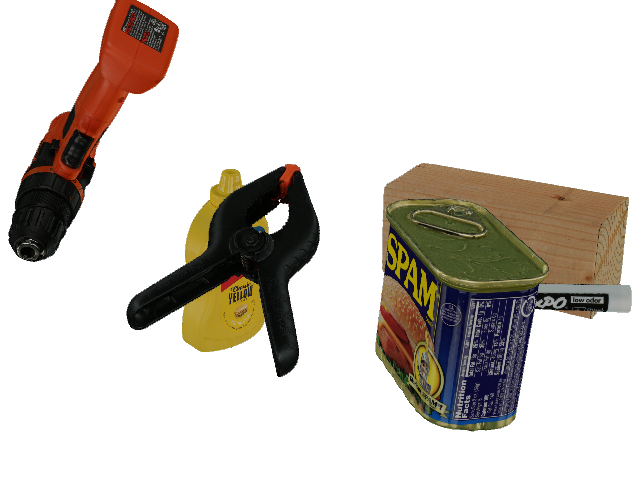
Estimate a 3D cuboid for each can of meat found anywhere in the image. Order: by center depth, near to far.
[{"bbox_3d":[0.067,0.036,0.541,0.057,0.084,0.102,-3,24,-17],"label":"can of meat"}]

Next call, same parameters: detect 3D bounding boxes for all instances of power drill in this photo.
[{"bbox_3d":[-0.187,-0.091,0.860,0.057,0.188,0.184,28,33,-21],"label":"power drill"}]

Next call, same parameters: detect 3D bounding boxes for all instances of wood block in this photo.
[{"bbox_3d":[0.169,-0.005,0.996,0.206,0.090,0.090,12,25,29],"label":"wood block"}]

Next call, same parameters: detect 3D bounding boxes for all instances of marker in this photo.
[{"bbox_3d":[0.149,0.038,0.727,0.121,0.020,0.020,1,0,7],"label":"marker"}]

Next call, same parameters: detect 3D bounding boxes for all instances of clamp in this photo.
[{"bbox_3d":[-0.059,0.013,0.747,0.120,0.171,0.039,13,-41,2],"label":"clamp"}]

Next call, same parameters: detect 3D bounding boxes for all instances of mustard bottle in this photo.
[{"bbox_3d":[-0.097,0.017,1.108,0.096,0.192,0.058,-19,35,-40],"label":"mustard bottle"}]
